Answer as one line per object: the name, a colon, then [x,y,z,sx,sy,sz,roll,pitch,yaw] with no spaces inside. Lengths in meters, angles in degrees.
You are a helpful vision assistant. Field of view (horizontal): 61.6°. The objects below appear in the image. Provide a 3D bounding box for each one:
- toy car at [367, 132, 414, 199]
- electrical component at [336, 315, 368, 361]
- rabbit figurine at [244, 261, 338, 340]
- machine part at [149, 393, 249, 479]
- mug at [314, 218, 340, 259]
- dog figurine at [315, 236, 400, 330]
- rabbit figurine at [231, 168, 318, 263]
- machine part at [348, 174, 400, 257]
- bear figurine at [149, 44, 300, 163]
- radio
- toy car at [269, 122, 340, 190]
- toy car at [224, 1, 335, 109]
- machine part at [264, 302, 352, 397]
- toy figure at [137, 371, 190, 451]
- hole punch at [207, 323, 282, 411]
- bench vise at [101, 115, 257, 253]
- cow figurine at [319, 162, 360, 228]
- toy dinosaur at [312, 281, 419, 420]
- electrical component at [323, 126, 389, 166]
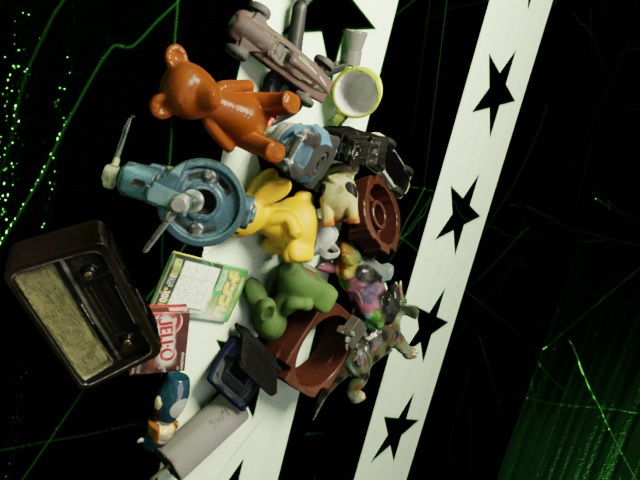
toy car: [0.156,-0.164,1.215,0.201,0.056,0.073,43,68,-51]
electrical component: [0.075,0.213,1.176,0.078,0.045,0.102,-47,137,-19]
rabbit figurine: [-0.072,0.127,1.053,0.170,0.121,0.159,-53,141,7]
machine part: [-0.221,0.367,1.021,0.243,0.079,0.079,-36,132,-33]
mug: [-0.002,-0.003,1.076,0.107,0.110,0.080,-10,128,-57]
dog figurine: [0.081,0.094,1.183,0.219,0.108,0.191,28,49,-53]
rabbit figurine: [-0.090,-0.040,0.952,0.173,0.122,0.162,6,111,-30]
machine part: [0.116,-0.052,1.172,0.179,0.056,0.179,23,62,-52]
bear figurine: [-0.142,-0.202,0.803,0.195,0.132,0.120,20,88,-57]
radio: [-0.320,0.091,0.751,0.131,0.073,0.229,-21,128,-12]
toy car: [-0.040,-0.157,0.939,0.109,0.103,0.161,-61,163,12]
toy car: [-0.059,-0.293,0.868,0.202,0.053,0.089,31,86,-28]
machine part: [-0.019,0.227,1.181,0.201,0.087,0.201,-57,141,-12]
toy figure: [-0.275,0.310,0.953,0.064,0.058,0.154,16,98,-30]
hole punch: [-0.145,0.247,1.027,0.092,0.116,0.142,-36,112,17]
bench vise: [-0.194,-0.063,0.716,0.223,0.241,0.128,27,94,-9]
cow figurine: [0.036,-0.094,1.038,0.195,0.086,0.127,-58,144,-81]
toy dinosaur: [0.114,0.264,1.334,0.405,0.131,0.192,-38,121,-25]
electrical component: [0.066,-0.186,1.054,0.134,0.115,0.058,-11,120,-46]
